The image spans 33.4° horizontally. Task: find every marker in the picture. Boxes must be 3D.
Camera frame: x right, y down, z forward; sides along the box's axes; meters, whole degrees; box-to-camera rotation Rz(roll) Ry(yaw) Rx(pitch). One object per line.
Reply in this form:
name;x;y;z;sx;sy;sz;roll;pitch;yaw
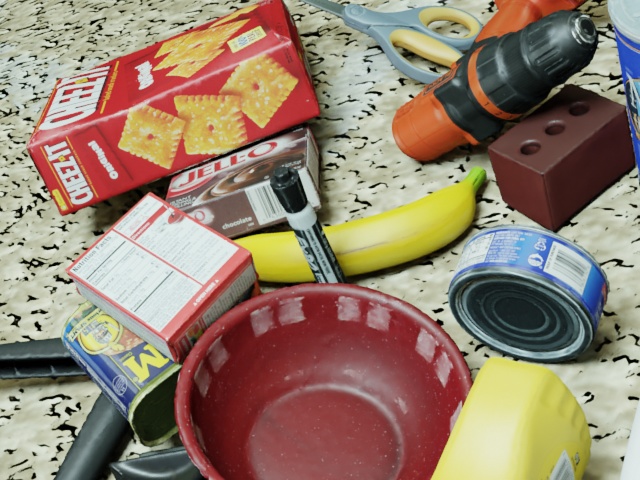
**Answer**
marker;-0.004;0.001;0.665;0.020;0.121;0.020;-14;42;13

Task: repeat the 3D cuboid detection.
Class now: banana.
banana;0.022;0.000;0.722;0.198;0.037;0.069;-15;17;8

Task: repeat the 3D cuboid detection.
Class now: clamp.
clamp;-0.125;0.090;0.695;0.210;0.036;0.165;-27;50;-8

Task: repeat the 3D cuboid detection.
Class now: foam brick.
foam brick;0.158;-0.055;0.696;0.078;0.051;0.053;-38;42;-15

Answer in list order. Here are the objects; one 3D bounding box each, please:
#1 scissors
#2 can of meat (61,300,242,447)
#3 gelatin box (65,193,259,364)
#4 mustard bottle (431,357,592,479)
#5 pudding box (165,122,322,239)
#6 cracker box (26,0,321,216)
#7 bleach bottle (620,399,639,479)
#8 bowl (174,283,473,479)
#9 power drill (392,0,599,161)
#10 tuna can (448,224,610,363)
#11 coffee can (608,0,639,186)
scissors;0.048;-0.187;0.870;0.202;0.016;0.096;38;57;24
can of meat;-0.095;0.061;0.654;0.102;0.057;0.084;-38;57;-19
gelatin box;-0.093;0.020;0.629;0.089;0.030;0.073;29;63;28
mustard bottle;0.067;0.154;0.487;0.058;0.096;0.191;10;52;30
pudding box;-0.055;-0.039;0.782;0.113;0.039;0.090;-16;27;8
cracker box;-0.114;-0.115;0.852;0.214;0.072;0.164;-20;25;5
bleach bottle;0.198;0.104;0.503;0.103;0.068;0.250;3;46;28
bowl;0.003;0.100;0.589;0.162;0.055;0.162;0;44;0
power drill;0.145;-0.146;0.744;0.185;0.057;0.187;-26;21;54
tuna can;0.116;0.032;0.600;0.086;0.086;0.033;5;51;30
coffee can;0.232;-0.093;0.631;0.103;0.140;0.103;-14;42;13
